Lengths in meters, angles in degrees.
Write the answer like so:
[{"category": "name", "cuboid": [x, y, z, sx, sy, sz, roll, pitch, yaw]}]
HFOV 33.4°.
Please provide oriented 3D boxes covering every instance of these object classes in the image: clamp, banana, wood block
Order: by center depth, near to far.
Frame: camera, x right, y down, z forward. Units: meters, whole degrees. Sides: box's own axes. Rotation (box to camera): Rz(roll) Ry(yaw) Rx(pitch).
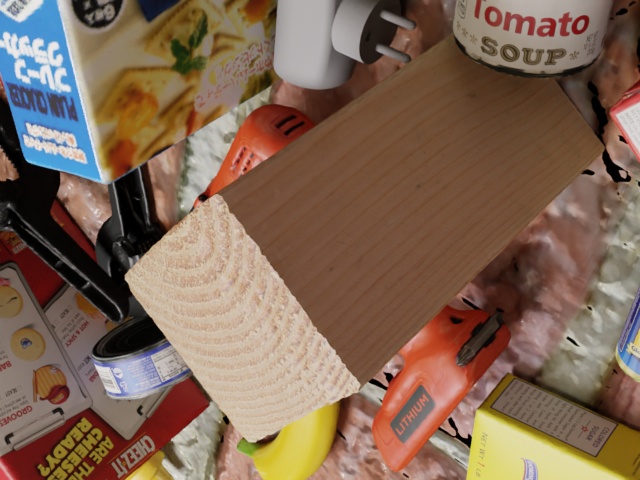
[{"category": "wood block", "cuboid": [0.027, -0.014, 0.479, 0.091, 0.205, 0.090, 53, 140, -1]}, {"category": "banana", "cuboid": [-0.018, 0.123, 0.751, 0.070, 0.037, 0.198, 37, 138, 13]}, {"category": "clamp", "cuboid": [-0.120, 0.009, 0.755, 0.120, 0.039, 0.172, 50, 148, 27]}, {"category": "clamp", "cuboid": [-0.222, -0.020, 0.770, 0.036, 0.164, 0.210, 120, 149, -48]}]

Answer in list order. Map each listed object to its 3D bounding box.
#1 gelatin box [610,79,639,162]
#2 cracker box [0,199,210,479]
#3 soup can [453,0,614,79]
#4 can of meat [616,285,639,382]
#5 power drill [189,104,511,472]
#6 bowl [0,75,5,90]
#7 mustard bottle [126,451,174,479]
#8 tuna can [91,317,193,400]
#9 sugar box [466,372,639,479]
[{"category": "gelatin box", "cuboid": [0.166, -0.037, 0.437, 0.030, 0.073, 0.089, -28, 97, 48]}, {"category": "cracker box", "cuboid": [-0.215, 0.096, 0.814, 0.213, 0.163, 0.072, 53, 142, -2]}, {"category": "soup can", "cuboid": [0.094, -0.127, 0.442, 0.069, 0.068, 0.102, 27, 134, 26]}, {"category": "can of meat", "cuboid": [0.192, 0.037, 0.481, 0.102, 0.057, 0.084, 29, 137, 24]}, {"category": "power drill", "cuboid": [-0.002, 0.041, 0.601, 0.188, 0.057, 0.185, 40, 135, 9]}, {"category": "bowl", "cuboid": [-0.142, -0.126, 0.667, 0.162, 0.055, 0.162, 24, 132, 28]}, {"category": "mustard bottle", "cuboid": [-0.202, 0.152, 0.900, 0.191, 0.058, 0.096, 40, 101, -11]}, {"category": "tuna can", "cuboid": [-0.122, 0.080, 0.777, 0.086, 0.086, 0.034, -5, 113, 44]}, {"category": "sugar box", "cuboid": [0.169, 0.153, 0.595, 0.176, 0.048, 0.093, 24, 132, 30]}]
